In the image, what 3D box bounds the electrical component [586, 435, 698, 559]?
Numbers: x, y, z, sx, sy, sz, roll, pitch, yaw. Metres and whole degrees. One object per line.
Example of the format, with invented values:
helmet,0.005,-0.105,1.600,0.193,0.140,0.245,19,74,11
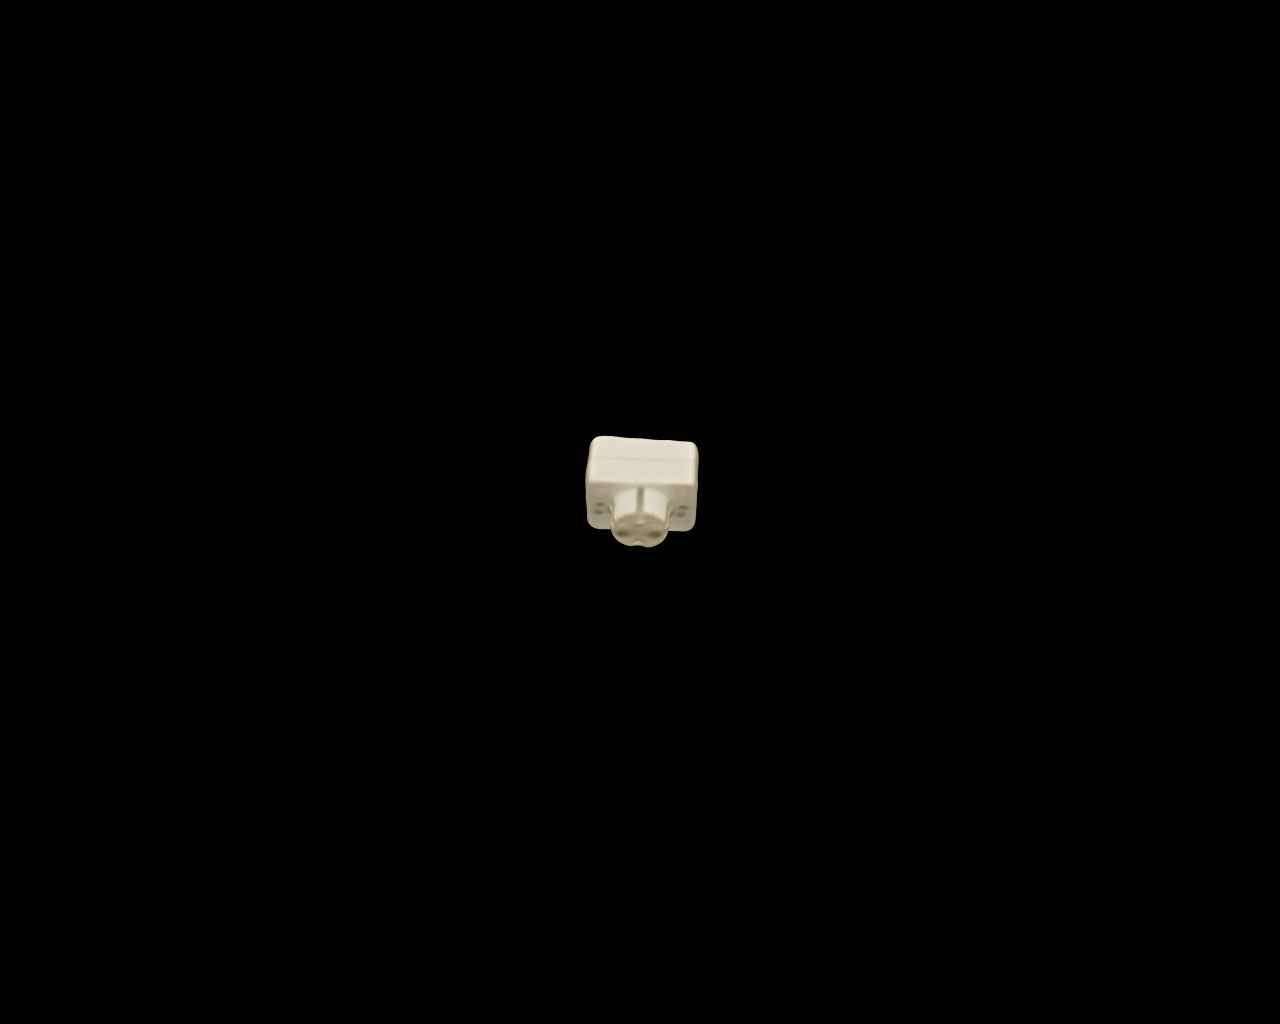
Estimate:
electrical component,0.001,-0.003,0.650,0.066,0.077,0.047,2,-40,2
